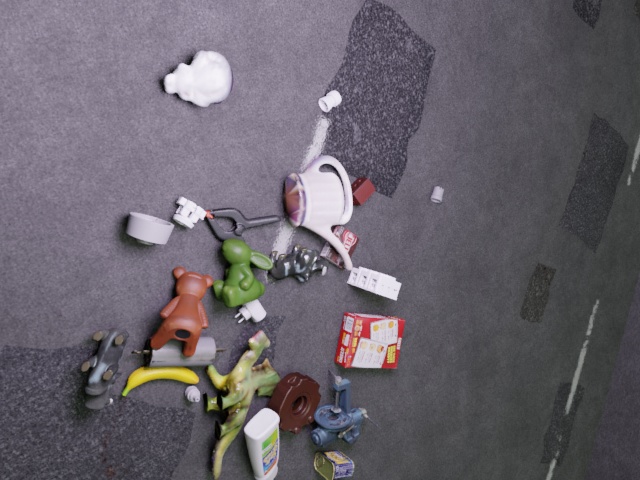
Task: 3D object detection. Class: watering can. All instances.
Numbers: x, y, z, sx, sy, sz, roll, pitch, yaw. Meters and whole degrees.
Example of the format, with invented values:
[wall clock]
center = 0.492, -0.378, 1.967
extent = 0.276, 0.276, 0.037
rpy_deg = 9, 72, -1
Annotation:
[watering can]
center = 0.005, -0.076, 1.501
extent = 0.225, 0.349, 0.103
rpy_deg = -3, -3, -31

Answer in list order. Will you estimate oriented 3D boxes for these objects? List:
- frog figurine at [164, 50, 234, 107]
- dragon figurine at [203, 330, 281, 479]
[frog figurine]
center = -0.302, -0.404, 1.284
extent = 0.160, 0.135, 0.124
rpy_deg = -8, 29, -43
[dragon figurine]
center = -0.201, 0.444, 1.442
extent = 0.244, 0.405, 0.123
rpy_deg = -8, 18, -40
